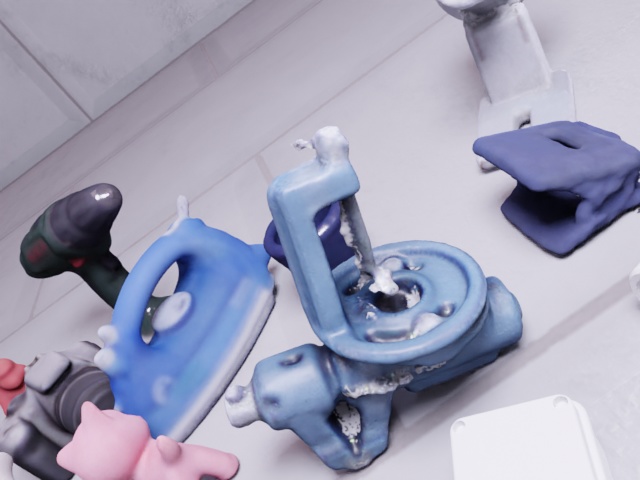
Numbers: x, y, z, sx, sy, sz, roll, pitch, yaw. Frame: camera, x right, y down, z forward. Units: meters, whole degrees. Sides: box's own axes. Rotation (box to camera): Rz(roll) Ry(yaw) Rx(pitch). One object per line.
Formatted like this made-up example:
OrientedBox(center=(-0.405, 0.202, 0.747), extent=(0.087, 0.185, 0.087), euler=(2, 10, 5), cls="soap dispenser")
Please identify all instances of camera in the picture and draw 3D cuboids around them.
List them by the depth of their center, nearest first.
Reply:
OrientedBox(center=(-0.263, 0.179, 0.605), extent=(0.136, 0.101, 0.143), euler=(1, 48, 47), cls="camera")

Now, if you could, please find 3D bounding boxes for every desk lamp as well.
OrientedBox(center=(0.177, -0.219, 0.574), extent=(0.117, 0.214, 0.203), euler=(-17, 36, 31), cls="desk lamp")

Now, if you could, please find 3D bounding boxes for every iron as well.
OrientedBox(center=(-0.151, 0.081, 0.582), extent=(0.118, 0.142, 0.258), euler=(-11, 39, 37), cls="iron")

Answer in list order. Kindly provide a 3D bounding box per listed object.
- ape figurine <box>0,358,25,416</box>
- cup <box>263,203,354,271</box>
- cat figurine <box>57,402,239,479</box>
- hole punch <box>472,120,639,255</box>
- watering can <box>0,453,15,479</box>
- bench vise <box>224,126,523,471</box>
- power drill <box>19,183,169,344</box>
OrientedBox(center=(-0.379, 0.186, 0.726), extent=(0.075, 0.092, 0.078), euler=(-5, 43, 42), cls="ape figurine")
OrientedBox(center=(0.005, 0.002, 0.572), extent=(0.091, 0.095, 0.117), euler=(-27, 32, 17), cls="cup")
OrientedBox(center=(-0.152, 0.178, 0.475), extent=(0.127, 0.118, 0.067), euler=(-12, 39, 36), cls="cat figurine")
OrientedBox(center=(0.193, -0.061, 0.466), extent=(0.101, 0.091, 0.108), euler=(-36, 31, 3), cls="hole punch")
OrientedBox(center=(-0.252, 0.237, 0.423), extent=(0.101, 0.194, 0.172), euler=(-49, 33, -19), cls="watering can")
OrientedBox(center=(0.015, 0.051, 0.372), extent=(0.207, 0.220, 0.121), euler=(-44, 31, -10), cls="bench vise")
OrientedBox(center=(-0.247, 0.033, 0.680), extent=(0.228, 0.209, 0.076), euler=(-12, 39, 36), cls="power drill")
